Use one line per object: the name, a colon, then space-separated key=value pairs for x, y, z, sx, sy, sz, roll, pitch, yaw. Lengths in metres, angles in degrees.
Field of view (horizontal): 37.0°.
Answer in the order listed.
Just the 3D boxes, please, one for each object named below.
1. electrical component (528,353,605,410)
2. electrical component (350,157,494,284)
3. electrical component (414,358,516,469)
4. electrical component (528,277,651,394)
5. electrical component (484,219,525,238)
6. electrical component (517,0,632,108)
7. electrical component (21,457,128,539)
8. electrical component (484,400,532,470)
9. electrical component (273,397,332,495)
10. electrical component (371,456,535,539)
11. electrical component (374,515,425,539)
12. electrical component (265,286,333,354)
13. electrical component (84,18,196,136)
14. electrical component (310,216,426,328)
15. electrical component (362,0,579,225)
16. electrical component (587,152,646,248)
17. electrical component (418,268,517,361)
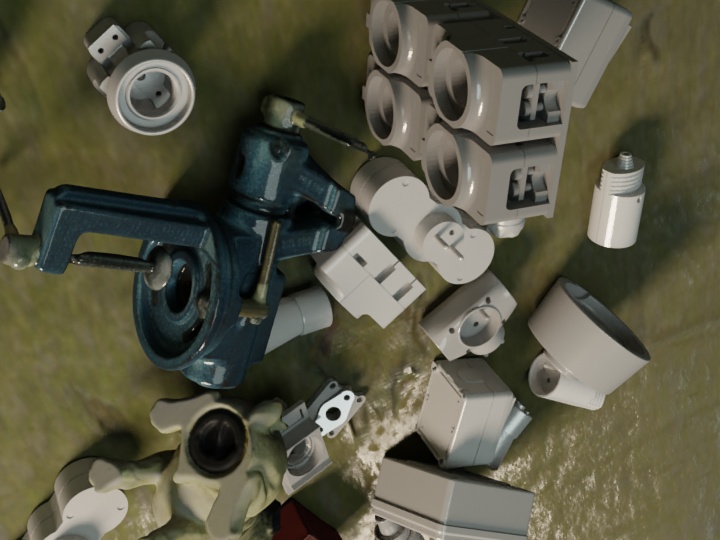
electrical component: x=0.206 y=0.108 z=1.037 sx=0.081 sy=0.043 sz=0.043 roll=17 pitch=110 yaw=-34
electrical component: x=0.058 y=-0.030 z=0.853 sx=0.138 sy=0.073 sz=0.052 roll=33 pitch=101 yaw=-38
electrical component: x=0.096 y=0.135 z=0.985 sx=0.061 sy=0.061 sz=0.096 roll=-1 pitch=120 yaw=-26
electrical component: x=0.200 y=0.065 z=0.969 sx=0.108 sy=0.108 sz=0.060 roll=28 pitch=110 yaw=-37
electrical component: x=0.121 y=-0.059 z=0.892 sx=0.035 sy=0.035 sz=0.061 roll=-13 pitch=122 yaw=-20
electrical component: x=0.160 y=-0.180 z=0.818 sx=0.061 sy=0.061 sz=0.096 roll=12 pitch=113 yaw=-33
electrical component: x=-0.235 y=0.225 z=0.863 sx=0.052 sy=0.073 sz=0.138 roll=28 pitch=104 yaw=-37
electrical component: x=0.134 y=0.153 z=1.031 sx=0.044 sy=0.044 sz=0.065 roll=35 pitch=95 yaw=-38
electrical component: x=-0.062 y=0.144 z=0.906 sx=0.042 sy=0.064 sz=0.081 roll=-33 pitch=130 yaw=-23
electrical component: x=0.085 y=0.214 z=0.995 sx=0.109 sy=0.109 sz=0.056 roll=16 pitch=83 yaw=-34
electrical component: x=0.033 y=0.257 z=1.042 sx=0.048 sy=0.048 sz=0.062 roll=-31 pitch=122 yaw=-7
electrical component: x=-0.055 y=0.037 z=0.859 sx=0.065 sy=0.044 sz=0.044 roll=-17 pitch=126 yaw=-23
electrical component: x=-0.141 y=-0.123 z=0.702 sx=0.058 sy=0.057 sz=0.078 roll=-42 pitch=129 yaw=2
electrical component: x=0.000 y=0.000 z=0.857 sx=0.056 sy=0.050 sz=0.089 roll=-43 pitch=129 yaw=3
electrical component: x=0.062 y=-0.120 z=0.725 sx=0.060 sy=0.186 sz=0.105 roll=-10 pitch=124 yaw=-21
electrical component: x=0.226 y=-0.065 z=0.937 sx=0.043 sy=0.043 sz=0.081 roll=-12 pitch=124 yaw=-21
electrical component: x=0.102 y=0.049 z=0.945 sx=0.077 sy=0.044 sz=0.079 roll=-40 pitch=130 yaw=1
